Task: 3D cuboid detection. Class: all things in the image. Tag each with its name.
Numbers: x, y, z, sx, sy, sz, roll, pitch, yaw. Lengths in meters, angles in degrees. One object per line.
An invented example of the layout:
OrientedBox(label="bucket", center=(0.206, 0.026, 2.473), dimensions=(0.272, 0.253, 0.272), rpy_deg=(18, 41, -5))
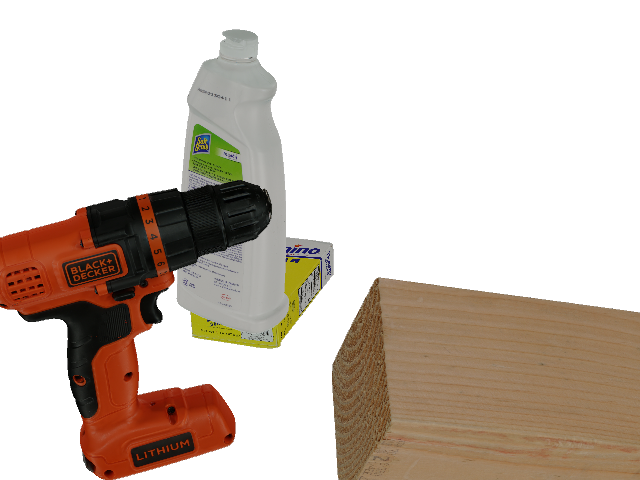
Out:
OrientedBox(label="power drill", center=(-0.109, 0.058, 0.704), dimensions=(0.184, 0.187, 0.057), rpy_deg=(-14, 27, -8))
OrientedBox(label="bleach bottle", center=(-0.069, -0.051, 0.908), dimensions=(0.103, 0.251, 0.068), rpy_deg=(18, 28, 23))
OrientedBox(label="wood block", center=(0.118, 0.093, 0.580), dimensions=(0.206, 0.091, 0.090), rpy_deg=(8, -41, -13))
OrientedBox(label="sugar box", center=(-0.056, 0.048, 1.103), dimensions=(0.093, 0.048, 0.176), rpy_deg=(6, 27, 17))
